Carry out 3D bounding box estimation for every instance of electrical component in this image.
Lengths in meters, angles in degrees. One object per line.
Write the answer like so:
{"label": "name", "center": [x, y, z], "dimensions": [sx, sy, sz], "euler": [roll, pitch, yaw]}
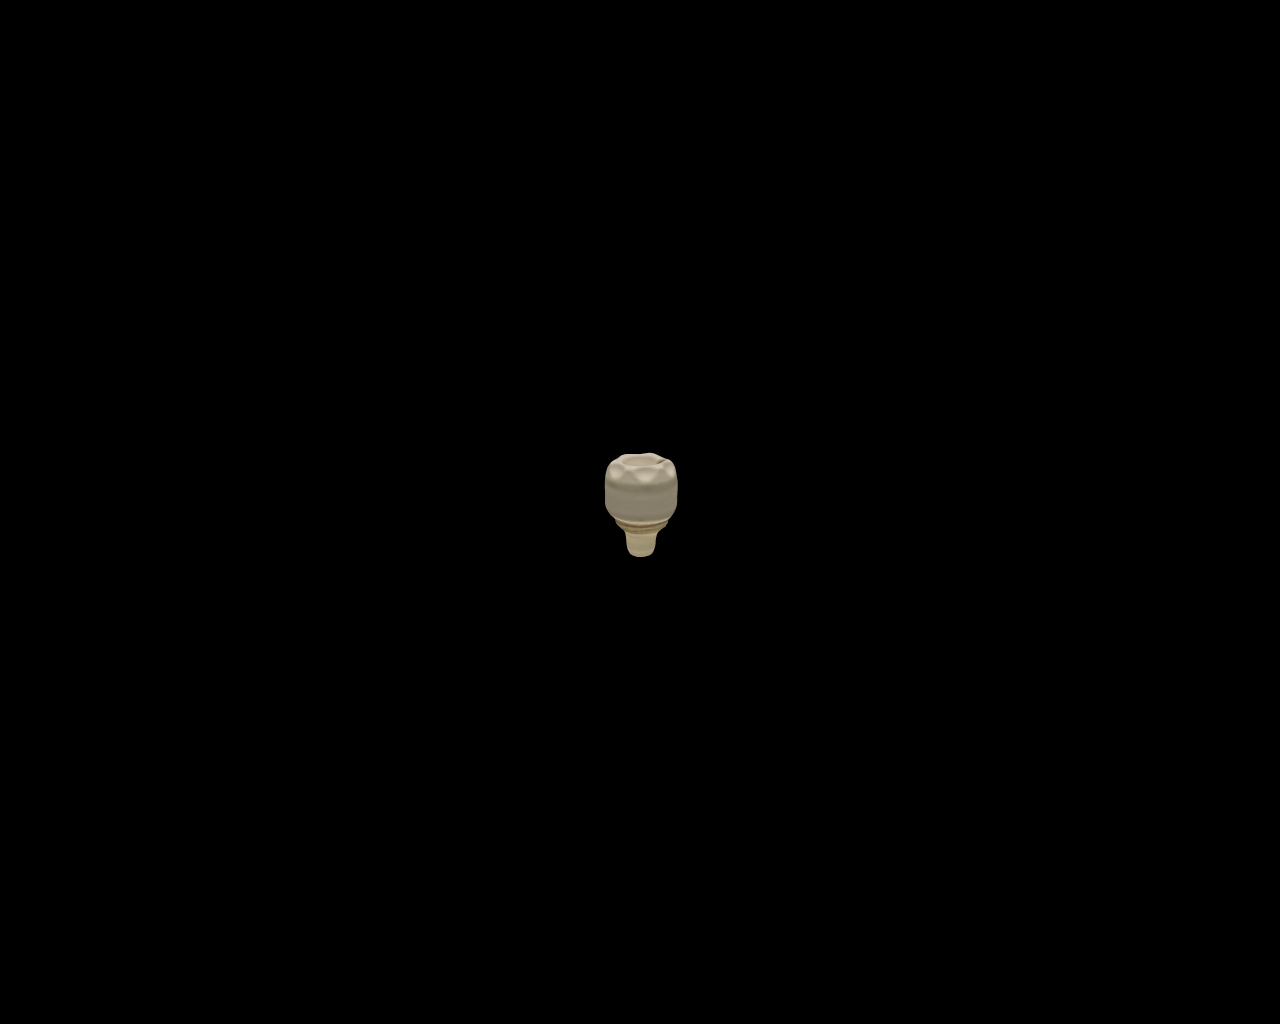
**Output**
{"label": "electrical component", "center": [0.001, -0.003, 0.650], "dimensions": [0.043, 0.062, 0.043], "euler": [0, 18, 0]}
